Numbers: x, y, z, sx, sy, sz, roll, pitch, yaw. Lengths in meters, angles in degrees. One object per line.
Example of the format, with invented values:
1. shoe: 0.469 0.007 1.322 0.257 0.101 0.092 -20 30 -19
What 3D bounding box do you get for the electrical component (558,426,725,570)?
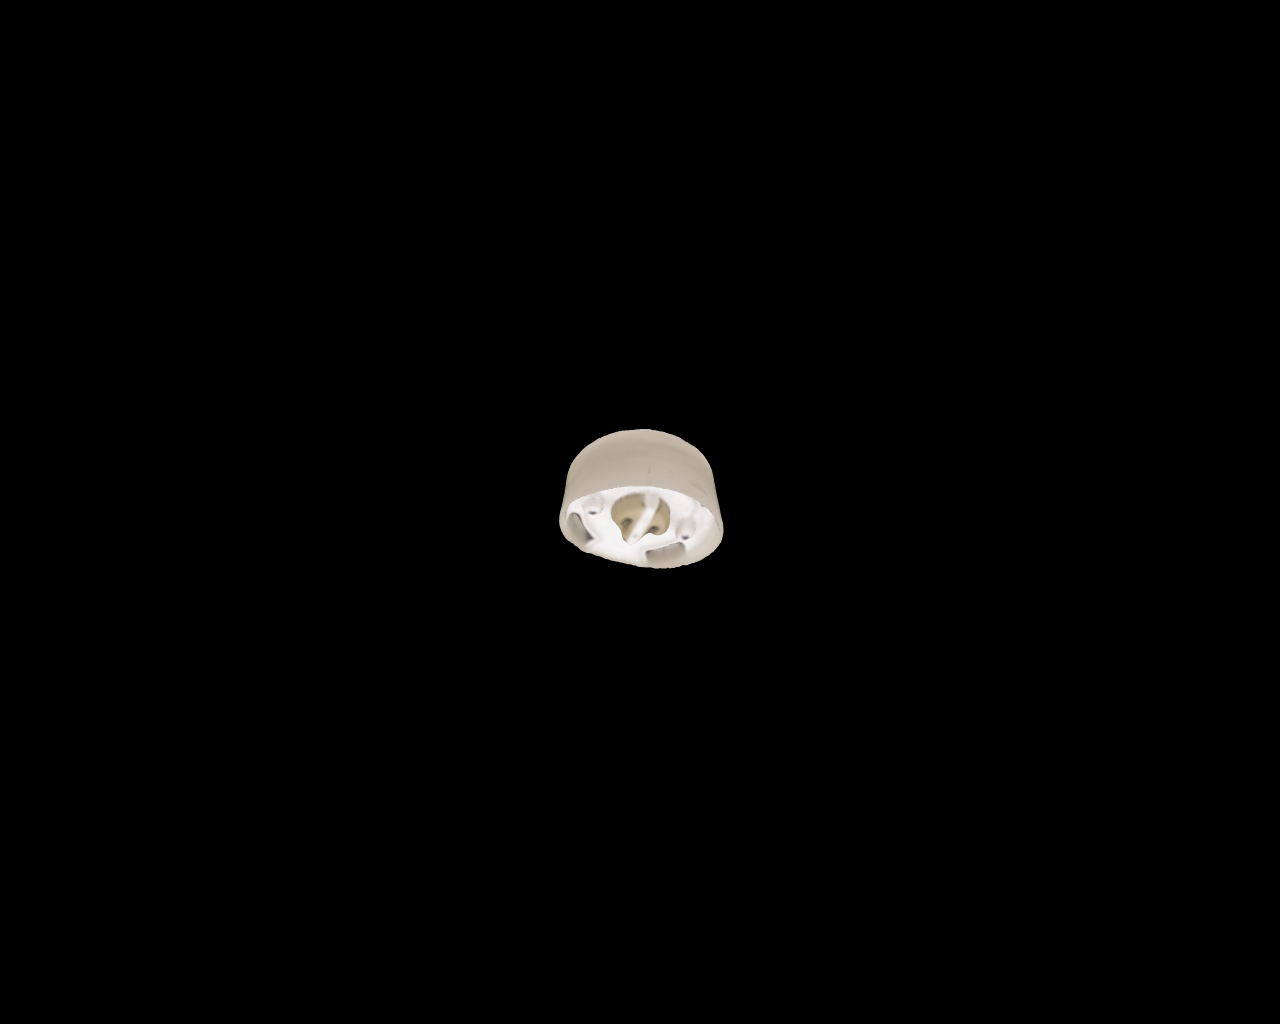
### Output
1. electrical component: 0.001 -0.003 0.650 0.099 0.064 0.099 0 -43 0
